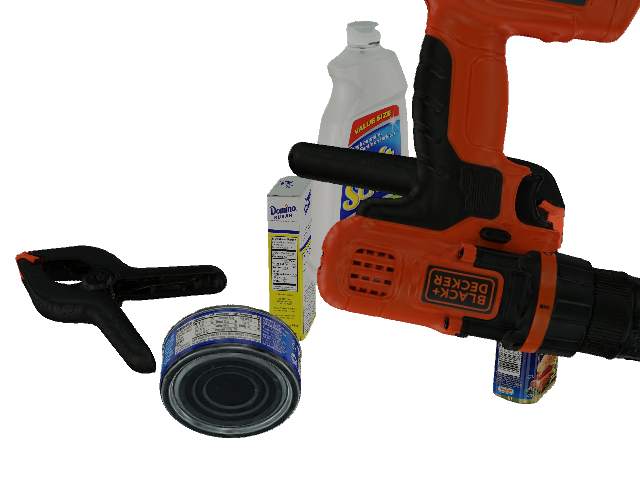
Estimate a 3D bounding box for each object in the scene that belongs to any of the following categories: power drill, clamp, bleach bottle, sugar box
[{"bbox_3d":[0.102,-0.039,0.515,0.184,0.188,0.057,10,3,-3],"label":"power drill"},{"bbox_3d":[0.083,-0.041,0.725,0.164,0.036,0.210,-12,27,-19],"label":"clamp"},{"bbox_3d":[-0.164,0.038,0.858,0.172,0.039,0.120,24,38,25],"label":"clamp"},{"bbox_3d":[0.035,-0.082,1.027,0.102,0.251,0.068,-9,23,-18],"label":"bleach bottle"},{"bbox_3d":[-0.033,0.020,1.241,0.048,0.176,0.093,0,17,10],"label":"sugar box"}]

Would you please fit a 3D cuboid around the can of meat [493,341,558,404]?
[{"bbox_3d":[0.231,0.126,1.188,0.058,0.084,0.101,11,16,29],"label":"can of meat"}]

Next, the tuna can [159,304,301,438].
[{"bbox_3d":[-0.054,0.081,0.643,0.086,0.086,0.034,0,41,-3],"label":"tuna can"}]
